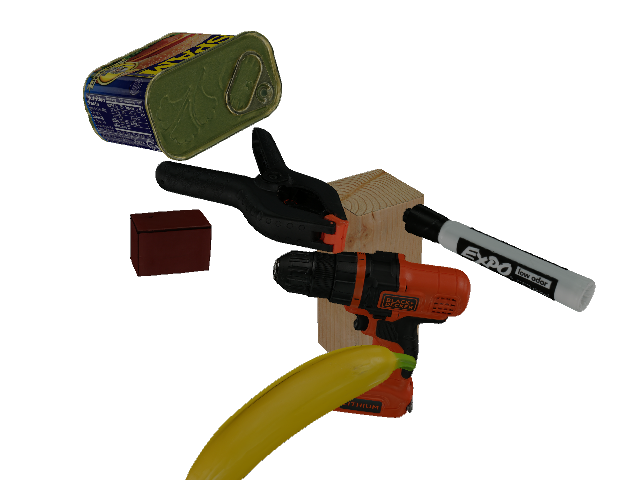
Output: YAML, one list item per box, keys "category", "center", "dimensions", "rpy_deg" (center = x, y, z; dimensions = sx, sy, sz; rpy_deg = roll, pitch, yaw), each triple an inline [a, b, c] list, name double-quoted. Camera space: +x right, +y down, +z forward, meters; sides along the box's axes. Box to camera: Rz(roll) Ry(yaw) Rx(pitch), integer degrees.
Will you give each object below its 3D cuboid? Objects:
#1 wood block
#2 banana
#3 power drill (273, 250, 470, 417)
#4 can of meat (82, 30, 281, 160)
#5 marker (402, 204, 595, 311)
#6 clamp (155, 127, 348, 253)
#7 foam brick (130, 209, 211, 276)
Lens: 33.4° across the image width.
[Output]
- category: "wood block"
  center: [0.054, 0.036, 1.214]
  dimensions: [0.090, 0.206, 0.090]
  rpy_deg: [-17, 32, -27]
- category: "banana"
  center: [-0.022, 0.125, 0.736]
  dimensions: [0.198, 0.069, 0.037]
  rpy_deg: [-32, 42, -2]
- category: "power drill"
  center: [0.037, 0.089, 1.034]
  dimensions: [0.184, 0.188, 0.057]
  rpy_deg: [9, 42, -3]
- category: "can of meat"
  center: [-0.091, -0.097, 0.688]
  dimensions: [0.101, 0.057, 0.084]
  rpy_deg: [-33, 30, -33]
- category: "marker"
  center: [0.097, 0.007, 0.606]
  dimensions: [0.121, 0.020, 0.020]
  rpy_deg: [27, 15, 32]
- category: "clamp"
  center: [-0.051, -0.038, 0.868]
  dimensions: [0.120, 0.039, 0.172]
  rpy_deg: [-24, 41, -28]
- category: "foam brick"
  center: [-0.158, 0.002, 1.118]
  dimensions: [0.078, 0.051, 0.053]
  rpy_deg: [-5, 23, -17]
